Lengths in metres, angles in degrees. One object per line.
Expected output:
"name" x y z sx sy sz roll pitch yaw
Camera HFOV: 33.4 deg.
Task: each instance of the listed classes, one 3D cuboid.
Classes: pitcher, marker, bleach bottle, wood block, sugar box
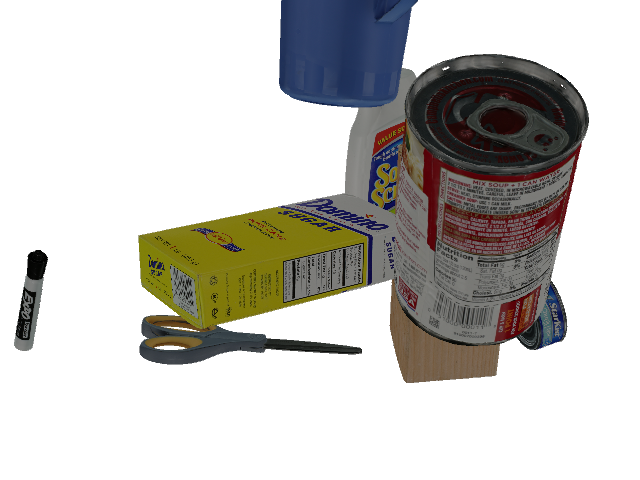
"pitcher" 0.032 -0.240 0.921 0.145 0.243 0.149 7 16 7
"marker" -0.283 0.059 1.044 0.020 0.121 0.020 13 34 -9
"bleach bottle" 0.067 -0.084 1.156 0.102 0.251 0.068 -10 23 -12
"wood block" 0.116 0.021 0.970 0.090 0.206 0.090 -4 34 -5
"sugar box" -0.028 0.009 0.750 0.175 0.048 0.093 -16 26 -30

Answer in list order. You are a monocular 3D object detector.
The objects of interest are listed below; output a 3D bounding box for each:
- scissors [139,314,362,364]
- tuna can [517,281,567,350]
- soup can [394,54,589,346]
"scissors" -0.071 0.096 0.945 0.202 0.016 0.096 9 18 14
"tuna can" 0.230 0.075 1.158 0.033 0.086 0.086 -18 4 -13
"soup can" 0.065 -0.013 0.430 0.068 0.068 0.102 0 -45 0
